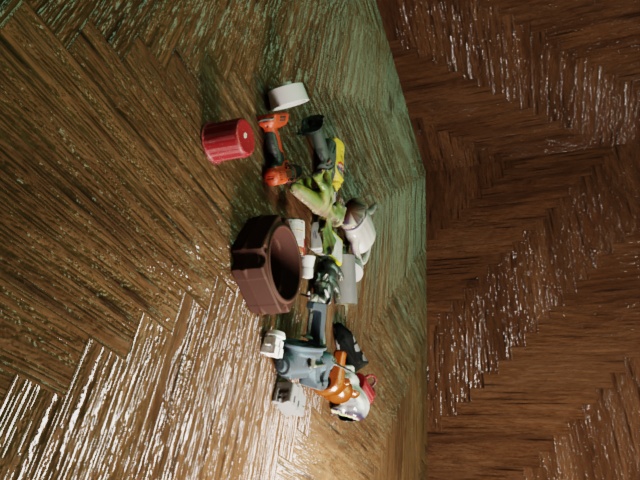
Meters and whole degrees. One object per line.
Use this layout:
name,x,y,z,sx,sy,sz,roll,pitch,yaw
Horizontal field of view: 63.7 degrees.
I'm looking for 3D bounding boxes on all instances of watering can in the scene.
watering can,0.155,-0.071,1.944,0.104,0.356,0.219,-6,-45,22

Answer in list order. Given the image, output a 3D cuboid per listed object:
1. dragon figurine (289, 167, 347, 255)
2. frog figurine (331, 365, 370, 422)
dragon figurine,0.004,-0.074,1.467,0.121,0.241,0.415,-16,8,19
frog figurine,0.102,0.477,1.608,0.122,0.163,0.135,-8,-37,40
